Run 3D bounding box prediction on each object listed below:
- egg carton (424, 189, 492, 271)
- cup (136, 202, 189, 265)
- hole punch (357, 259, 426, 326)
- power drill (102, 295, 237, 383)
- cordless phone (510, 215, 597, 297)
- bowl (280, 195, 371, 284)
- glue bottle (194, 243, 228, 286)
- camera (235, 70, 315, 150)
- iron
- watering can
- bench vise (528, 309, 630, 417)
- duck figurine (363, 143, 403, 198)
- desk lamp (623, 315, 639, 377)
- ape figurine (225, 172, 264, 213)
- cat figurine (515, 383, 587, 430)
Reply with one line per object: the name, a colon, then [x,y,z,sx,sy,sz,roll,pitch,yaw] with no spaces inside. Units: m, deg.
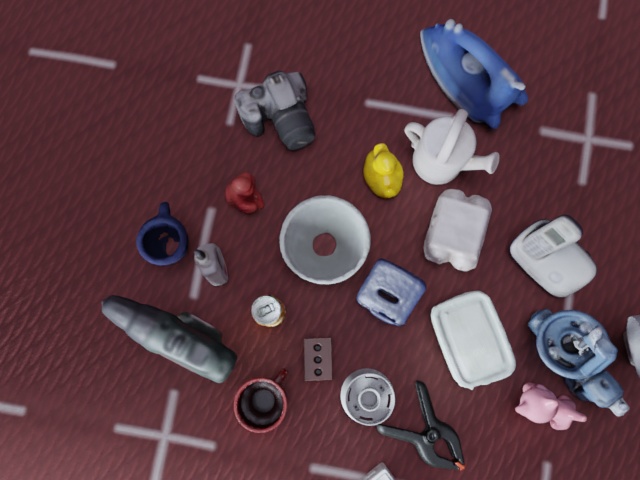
egg carton: [0.260,-0.020,1.089,0.107,0.069,0.150,16,81,3]
cup: [-0.285,-0.006,1.073,0.091,0.095,0.118,-1,81,0]
hole punch: [0.131,0.099,1.058,0.108,0.091,0.101,29,82,5]
power drill: [-0.245,0.167,0.987,0.229,0.208,0.076,27,82,5]
cordless phone: [0.435,0.024,1.023,0.147,0.185,0.094,43,83,7]
bowl: [0.010,0.004,1.082,0.167,0.075,0.167,0,81,0]
glue bottle: [-0.201,0.037,1.026,0.037,0.173,0.078,-21,81,-3]
camera: [-0.077,-0.244,1.110,0.143,0.101,0.137,-24,81,-4]
iron: [0.293,-0.347,1.106,0.119,0.141,0.258,-41,83,-6]
watering can: [0.242,-0.174,1.051,0.173,0.194,0.101,5,81,1]
bench vise: [0.469,0.200,0.976,0.207,0.220,0.121,37,83,6]
duck figurine: [0.124,-0.136,1.099,0.077,0.086,0.104,-14,81,-2]
desk lamp: [0.610,0.178,0.983,0.203,0.213,0.118,-8,80,-1]
ape figurine: [-0.146,-0.094,1.089,0.076,0.092,0.078,11,81,2]
cat figurine: [0.404,0.296,1.012,0.127,0.118,0.067,18,81,3]
